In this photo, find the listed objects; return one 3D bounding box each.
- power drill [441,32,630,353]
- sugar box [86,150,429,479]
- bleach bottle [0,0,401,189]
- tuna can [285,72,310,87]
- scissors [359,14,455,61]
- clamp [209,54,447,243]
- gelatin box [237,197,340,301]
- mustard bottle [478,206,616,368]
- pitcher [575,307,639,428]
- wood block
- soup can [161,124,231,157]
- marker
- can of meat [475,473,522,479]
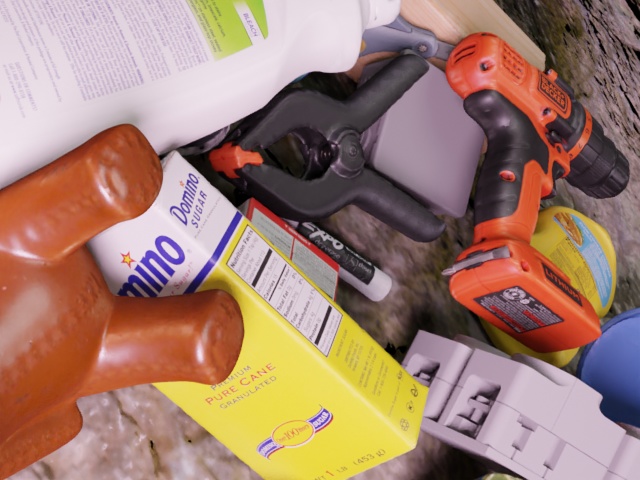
[{"bbox_3d":[0.148,-0.024,0.709,0.184,0.057,0.187,31,51,-32],"label":"power drill"},{"bbox_3d":[-0.040,0.048,0.515,0.176,0.093,0.048,42,38,-18],"label":"sugar box"},{"bbox_3d":[-0.069,-0.087,0.515,0.250,0.068,0.102,-19,74,-24],"label":"bleach bottle"},{"bbox_3d":[-0.036,-0.137,0.666,0.033,0.086,0.086,-11,72,-54],"label":"tuna can"},{"bbox_3d":[0.065,-0.150,0.728,0.201,0.096,0.016,4,46,-1],"label":"scissors"},{"bbox_3d":[0.014,-0.043,0.644,0.171,0.039,0.120,-18,92,-36],"label":"clamp"},{"bbox_3d":[-0.028,0.032,0.595,0.073,0.030,0.089,38,40,-26],"label":"gelatin box"},{"bbox_3d":[0.183,0.025,0.818,0.096,0.058,0.191,59,36,0],"label":"mustard bottle"},{"bbox_3d":[0.305,0.121,0.803,0.242,0.145,0.149,23,51,-40],"label":"pitcher"},{"bbox_3d":[0.068,-0.161,0.799,0.206,0.091,0.090,40,38,-21],"label":"wood block"},{"bbox_3d":[-0.079,-0.107,0.608,0.068,0.069,0.102,32,42,-30],"label":"soup can"},{"bbox_3d":[-0.004,0.001,0.654,0.121,0.020,0.020,35,41,-27],"label":"marker"},{"bbox_3d":[0.076,0.181,0.554,0.057,0.084,0.102,25,47,-35],"label":"can of meat"}]
